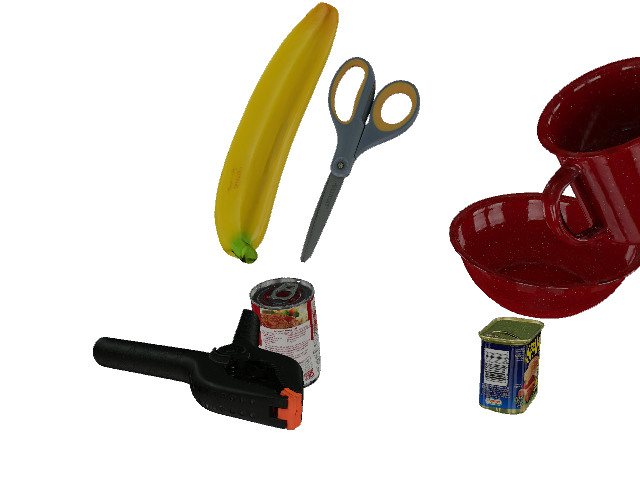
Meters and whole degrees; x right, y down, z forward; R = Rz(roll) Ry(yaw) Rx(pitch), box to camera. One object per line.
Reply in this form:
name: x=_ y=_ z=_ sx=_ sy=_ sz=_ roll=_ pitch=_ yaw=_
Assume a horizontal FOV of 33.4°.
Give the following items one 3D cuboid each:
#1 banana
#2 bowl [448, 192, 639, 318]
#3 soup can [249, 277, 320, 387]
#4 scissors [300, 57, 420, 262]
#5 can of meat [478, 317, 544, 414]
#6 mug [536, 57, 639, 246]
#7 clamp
banana: x=-0.031 y=-0.064 z=0.697 sx=0.037 sy=0.197 sz=0.070 roll=31 pitch=-28 yaw=-31
bowl: x=0.187 y=0.019 z=0.901 sx=0.162 sy=0.055 sz=0.162 roll=0 pitch=30 yaw=0
soup can: x=-0.036 y=0.099 z=1.130 sx=0.068 sy=0.102 sz=0.068 roll=-4 pitch=24 yaw=2
scissors: x=0.039 y=-0.074 z=0.996 sx=0.096 sy=0.202 sz=0.016 roll=5 pitch=-12 yaw=7
can of meat: x=0.210 y=0.137 z=1.180 sx=0.058 sy=0.084 sz=0.102 roll=6 pitch=10 yaw=23
mug: x=0.181 y=-0.043 z=0.646 sx=0.117 sy=0.081 sz=0.093 roll=-43 pitch=33 yaw=-15
clamp: x=-0.072 y=0.105 z=0.907 sx=0.164 sy=0.036 sz=0.210 roll=-14 pitch=22 yaw=-40
